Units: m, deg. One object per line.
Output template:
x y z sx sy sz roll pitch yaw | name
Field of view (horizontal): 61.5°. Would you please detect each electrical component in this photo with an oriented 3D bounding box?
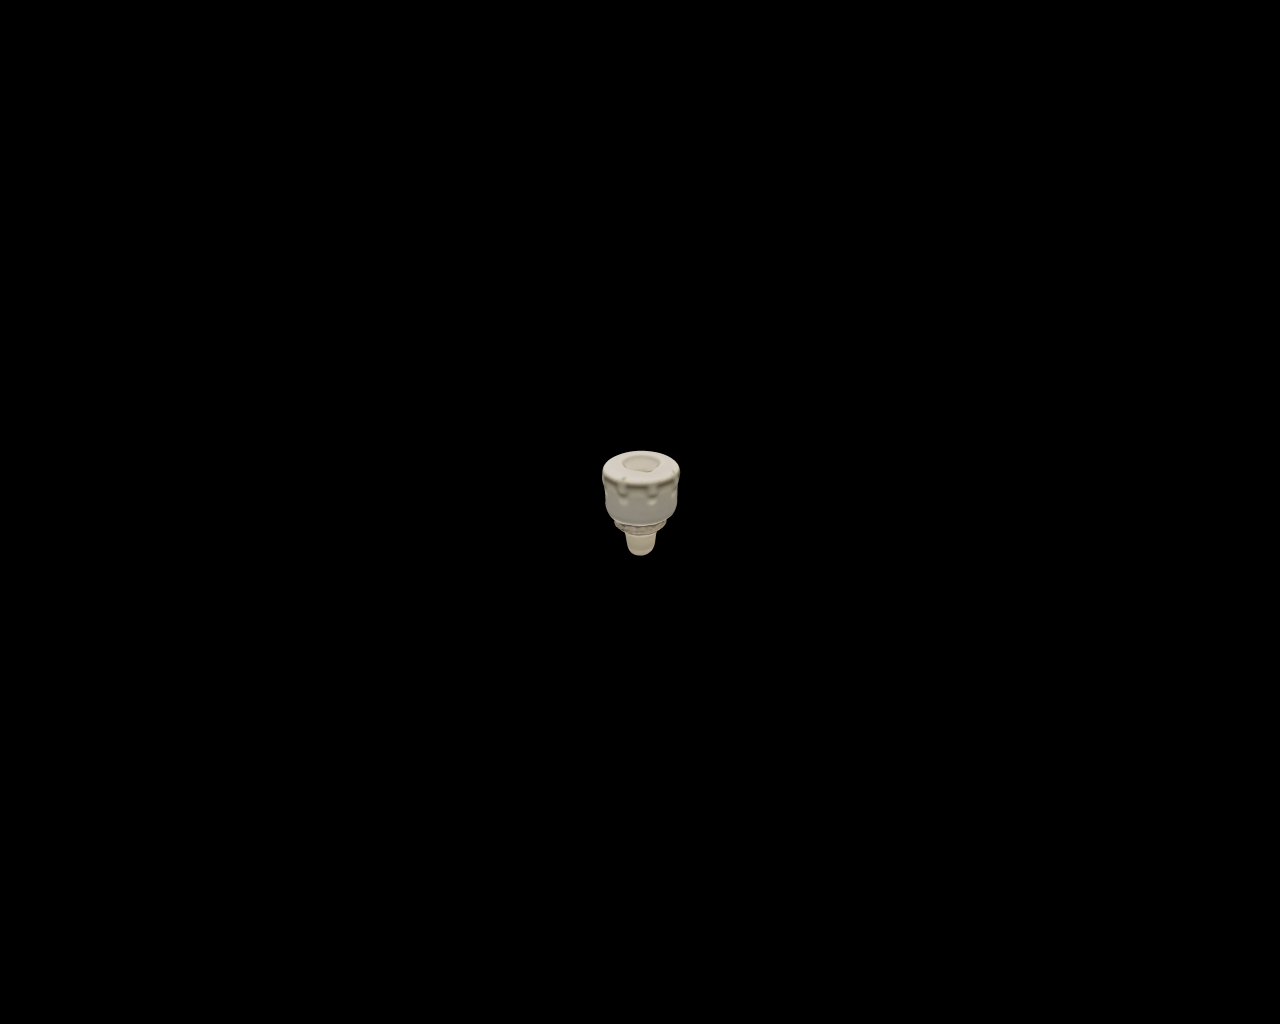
0.001 -0.003 0.650 0.048 0.062 0.048 0 25 0 | electrical component
